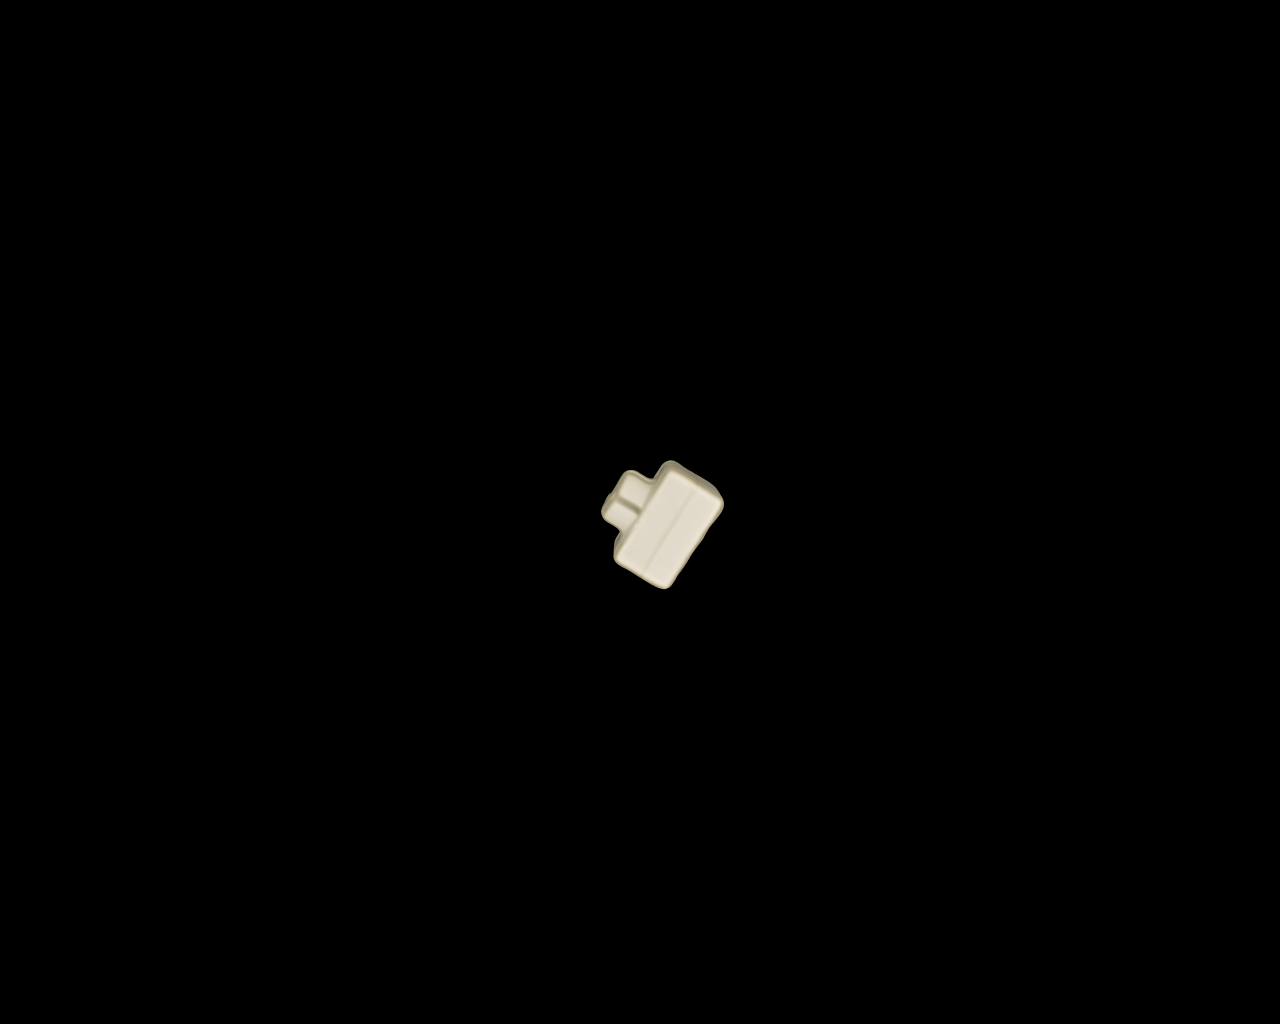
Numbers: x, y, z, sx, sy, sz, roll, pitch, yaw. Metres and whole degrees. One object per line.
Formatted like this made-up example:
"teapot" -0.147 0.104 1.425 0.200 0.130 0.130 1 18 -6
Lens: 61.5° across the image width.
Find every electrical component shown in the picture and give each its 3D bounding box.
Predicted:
"electrical component" 0.001 -0.003 0.650 0.077 0.065 0.047 31 8 -5
